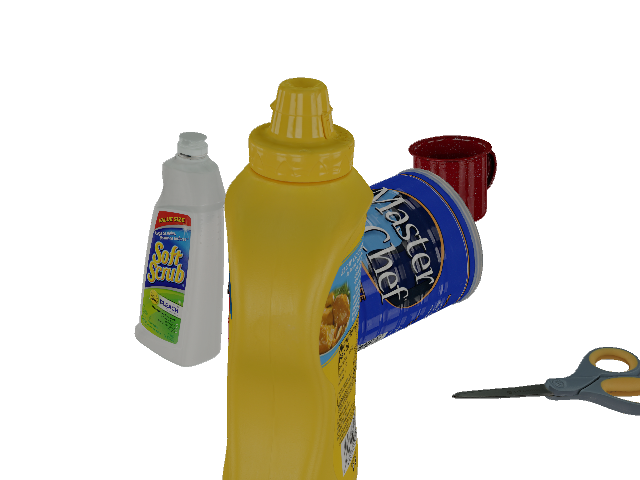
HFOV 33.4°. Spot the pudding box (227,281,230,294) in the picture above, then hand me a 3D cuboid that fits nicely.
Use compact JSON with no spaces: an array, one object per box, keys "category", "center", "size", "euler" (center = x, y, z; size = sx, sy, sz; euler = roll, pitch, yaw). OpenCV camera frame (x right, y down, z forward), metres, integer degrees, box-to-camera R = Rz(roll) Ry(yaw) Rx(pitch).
[{"category":"pudding box","center":[-0.022,0.024,0.944],"size":[0.113,0.039,0.090],"euler":[6,29,-2]}]

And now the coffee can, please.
[{"category":"coffee can","center":[0.026,0.020,0.733],"size":[0.140,0.103,0.103],"euler":[-23,12,-30]}]

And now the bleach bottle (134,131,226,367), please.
[{"category":"bleach bottle","center":[-0.147,0.005,1.138],"size":[0.103,0.251,0.067],"euler":[26,32,37]}]

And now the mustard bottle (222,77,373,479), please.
[{"category":"mustard bottle","center":[-0.010,0.028,0.441],"size":[0.058,0.192,0.096],"euler":[8,25,11]}]

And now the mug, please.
[{"category":"mug","center":[0.157,-0.071,1.219],"size":[0.117,0.081,0.093],"euler":[-21,27,-36]}]

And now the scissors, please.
[{"category":"scissors","center":[0.209,0.119,0.931],"size":[0.201,0.016,0.096],"euler":[6,28,-4]}]
